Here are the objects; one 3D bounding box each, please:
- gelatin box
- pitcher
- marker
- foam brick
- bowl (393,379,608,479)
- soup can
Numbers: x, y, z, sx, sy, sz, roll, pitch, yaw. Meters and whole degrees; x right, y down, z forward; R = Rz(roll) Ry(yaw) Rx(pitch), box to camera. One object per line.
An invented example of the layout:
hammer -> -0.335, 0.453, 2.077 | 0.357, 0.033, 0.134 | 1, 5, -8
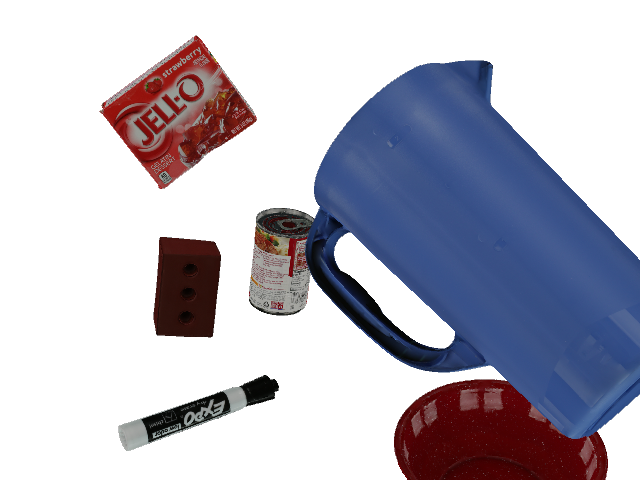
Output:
gelatin box -> -0.103, -0.093, 0.774 | 0.089, 0.073, 0.030 | -35, 19, 4
pitcher -> 0.111, 0.015, 0.697 | 0.144, 0.243, 0.149 | -29, -24, -32
marker -> -0.085, 0.122, 0.764 | 0.120, 0.020, 0.020 | -16, 7, -25
foam brick -> -0.121, 0.042, 0.959 | 0.053, 0.078, 0.051 | 3, 14, -12
bowl -> 0.137, 0.178, 0.827 | 0.162, 0.055, 0.162 | 0, 32, 0
soup can -> -0.042, 0.024, 1.187 | 0.068, 0.102, 0.068 | 6, 27, -3
